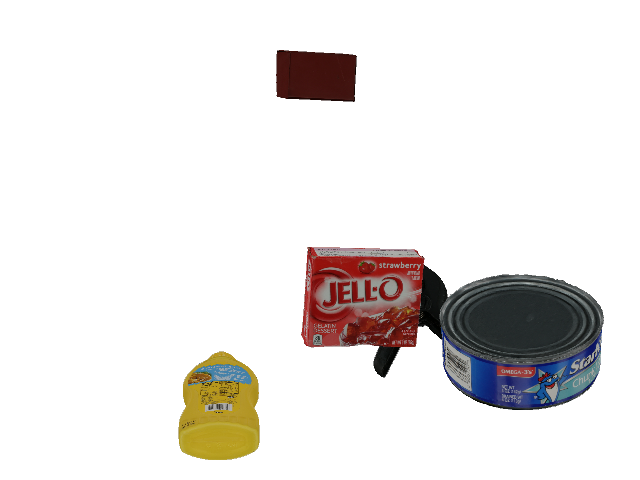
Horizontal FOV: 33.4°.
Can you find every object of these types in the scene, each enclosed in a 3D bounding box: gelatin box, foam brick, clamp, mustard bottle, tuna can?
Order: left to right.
[{"bbox_3d":[-0.126,0.196,1.340,0.096,0.058,0.191,-3,26,-3],"label":"mustard bottle"},{"bbox_3d":[-0.005,-0.179,1.161,0.078,0.051,0.053,0,11,-17],"label":"foam brick"},{"bbox_3d":[0.032,0.044,0.823,0.089,0.073,0.030,1,14,-10],"label":"gelatin box"},{"bbox_3d":[0.117,0.082,1.179,0.120,0.171,0.039,5,-43,-5],"label":"clamp"},{"bbox_3d":[0.108,0.054,0.574,0.086,0.034,0.086,-5,28,2],"label":"tuna can"}]
